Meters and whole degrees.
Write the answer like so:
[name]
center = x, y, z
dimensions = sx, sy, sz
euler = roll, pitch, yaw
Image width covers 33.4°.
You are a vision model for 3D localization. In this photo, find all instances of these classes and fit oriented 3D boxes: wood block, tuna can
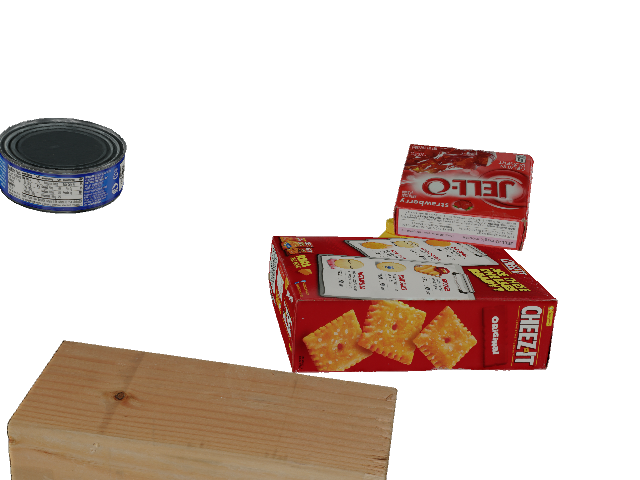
[wood block]
center = -0.064, 0.130, 0.623
dimensions = 0.206, 0.090, 0.090
euler = 8, 28, 6
[tuna can]
center = -0.177, -0.052, 0.732
dimensions = 0.086, 0.034, 0.086
euler = 6, 29, -4

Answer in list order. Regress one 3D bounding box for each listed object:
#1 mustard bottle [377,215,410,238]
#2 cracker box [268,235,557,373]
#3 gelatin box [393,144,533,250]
[mustard bottle]
center = 0.094, 0.050, 1.284
dimensions = 0.096, 0.192, 0.058
euler = 0, 14, -13
[cracker box]
center = 0.070, 0.053, 0.915
dimensions = 0.213, 0.072, 0.164
euler = 1, 18, -10
[gelatin box]
center = 0.099, -0.032, 0.735
dimensions = 0.089, 0.030, 0.073
euler = 6, 42, 10
